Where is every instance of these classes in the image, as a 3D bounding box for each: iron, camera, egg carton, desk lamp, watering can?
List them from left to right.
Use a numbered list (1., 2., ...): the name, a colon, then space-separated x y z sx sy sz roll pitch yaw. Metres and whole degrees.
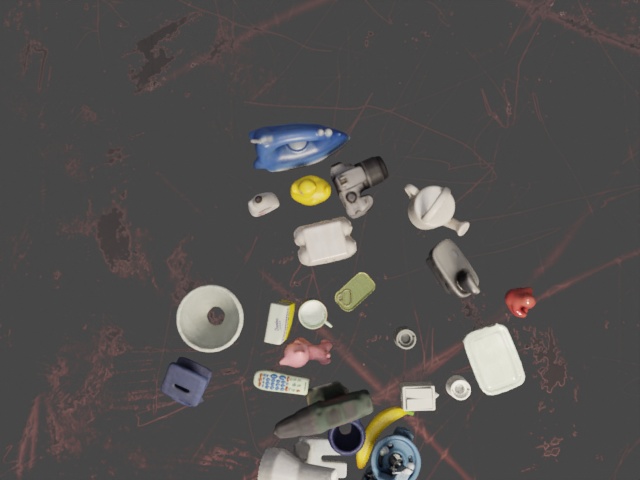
1. iron: -0.050 -0.250 1.421 0.258 0.141 0.119 -10 87 0
2. desk lamp: -0.035 0.539 1.351 0.203 0.213 0.118 0 87 1
3. egg carton: 0.013 0.005 1.445 0.150 0.069 0.107 -14 87 0
4. camera: 0.107 -0.144 1.435 0.137 0.101 0.143 -25 87 0
5. watering can: 0.281 -0.078 1.383 0.173 0.194 0.101 17 88 2

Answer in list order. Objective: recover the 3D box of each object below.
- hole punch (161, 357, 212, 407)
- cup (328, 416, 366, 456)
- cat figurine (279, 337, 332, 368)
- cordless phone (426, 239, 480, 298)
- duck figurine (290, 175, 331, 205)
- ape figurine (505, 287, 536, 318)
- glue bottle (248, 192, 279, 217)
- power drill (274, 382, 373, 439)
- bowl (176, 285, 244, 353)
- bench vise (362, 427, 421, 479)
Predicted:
1. hole punch: -0.333 0.359 1.424 0.108 0.091 0.101 24 88 2
2. cup: 0.070 0.461 1.413 0.091 0.095 0.118 24 88 2
3. cat figurine: -0.034 0.281 1.410 0.127 0.117 0.067 2 87 1
4. cordless phone: 0.332 0.070 1.381 0.094 0.185 0.147 -37 87 -1
5. duck figurine: -0.025 -0.129 1.443 0.104 0.086 0.077 0 87 1
6. ape figurine: 0.505 0.151 1.422 0.076 0.092 0.078 37 89 2
7. glue bottle: -0.143 -0.091 1.399 0.078 0.173 0.037 -29 87 0
8. power drill: 0.010 0.403 1.359 0.229 0.208 0.076 -17 87 0
9. bowl: -0.270 0.195 1.438 0.167 0.074 0.167 0 88 1
10. bench vise: 0.172 0.562 1.345 0.121 0.219 0.207 14 88 2
